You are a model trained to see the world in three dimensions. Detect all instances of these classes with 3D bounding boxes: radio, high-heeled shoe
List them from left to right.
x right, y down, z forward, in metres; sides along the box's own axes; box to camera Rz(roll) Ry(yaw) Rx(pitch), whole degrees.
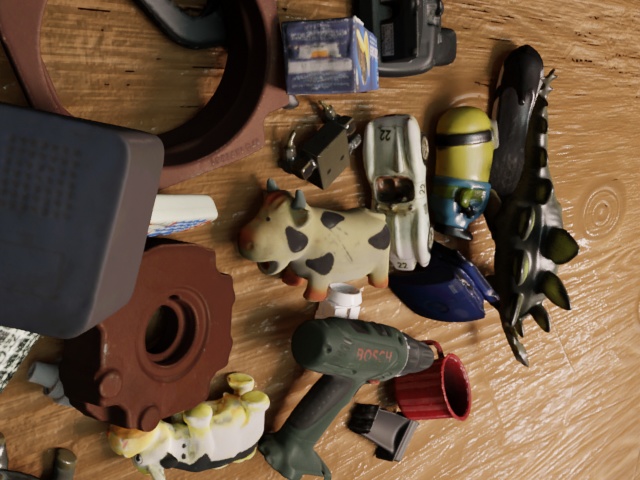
[{"bbox_3d":[-0.227,-0.026,0.339,0.230,0.073,0.131,12,97,1],"label":"radio"},{"bbox_3d":[0.307,-0.170,0.842,0.145,0.086,0.248,-70,158,-43],"label":"high-heeled shoe"}]

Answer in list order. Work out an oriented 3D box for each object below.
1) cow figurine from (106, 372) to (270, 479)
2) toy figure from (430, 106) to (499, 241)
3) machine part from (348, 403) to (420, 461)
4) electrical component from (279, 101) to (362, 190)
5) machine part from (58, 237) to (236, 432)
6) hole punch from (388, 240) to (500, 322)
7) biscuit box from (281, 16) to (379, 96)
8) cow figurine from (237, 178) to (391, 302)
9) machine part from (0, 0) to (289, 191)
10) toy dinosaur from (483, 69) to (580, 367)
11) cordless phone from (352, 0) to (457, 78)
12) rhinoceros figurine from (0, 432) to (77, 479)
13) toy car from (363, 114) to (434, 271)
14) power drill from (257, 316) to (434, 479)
[{"bbox_3d":[-0.137,0.206,0.560,0.167,0.068,0.098,-4,110,-37],"label":"cow figurine"},{"bbox_3d":[0.195,-0.093,0.744,0.089,0.082,0.180,3,102,-42],"label":"toy figure"},{"bbox_3d":[0.095,0.277,0.784,0.084,0.039,0.138,-54,130,-9],"label":"machine part"},{"bbox_3d":[0.002,-0.105,0.609,0.102,0.045,0.078,-51,156,-15],"label":"electrical component"},{"bbox_3d":[-0.148,0.081,0.491,0.179,0.056,0.179,-13,105,-57],"label":"machine part"},{"bbox_3d":[0.168,0.065,0.744,0.092,0.116,0.142,-49,127,-9],"label":"hole punch"},{"bbox_3d":[0.018,-0.172,0.518,0.203,0.063,0.059,-55,143,-70],"label":"biscuit box"},{"bbox_3d":[-0.001,-0.002,0.604,0.195,0.086,0.127,-5,110,-36],"label":"cow figurine"},{"bbox_3d":[-0.135,-0.151,0.428,0.201,0.087,0.200,-26,129,-22],"label":"machine part"},{"bbox_3d":[0.293,-0.004,0.758,0.105,0.199,0.470,-8,113,5],"label":"toy dinosaur"},{"bbox_3d":[0.124,-0.275,0.653,0.184,0.089,0.146,-22,114,-46],"label":"cordless phone"},{"bbox_3d":[-0.288,0.221,0.440,0.190,0.073,0.112,30,93,-42],"label":"rhinoceros figurine"},{"bbox_3d":[0.098,-0.054,0.669,0.056,0.074,0.201,-42,128,-58],"label":"toy car"},{"bbox_3d":[0.032,0.193,0.656,0.231,0.086,0.207,30,99,-44],"label":"power drill"}]
